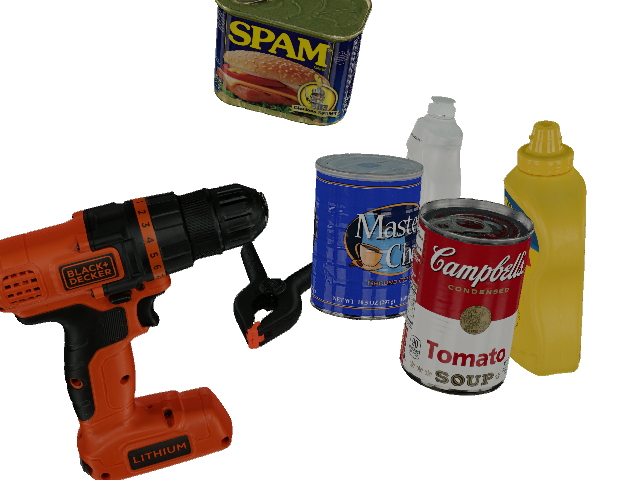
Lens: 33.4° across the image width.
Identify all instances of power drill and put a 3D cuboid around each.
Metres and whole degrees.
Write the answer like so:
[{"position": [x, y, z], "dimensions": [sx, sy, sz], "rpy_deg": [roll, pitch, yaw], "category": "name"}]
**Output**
[{"position": [-0.112, 0.060, 0.705], "dimensions": [0.184, 0.187, 0.057], "rpy_deg": [-14, 27, -8], "category": "power drill"}]

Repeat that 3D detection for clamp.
[{"position": [-0.044, 0.060, 1.249], "dimensions": [0.120, 0.039, 0.171], "rpy_deg": [-3, 40, 9], "category": "clamp"}]

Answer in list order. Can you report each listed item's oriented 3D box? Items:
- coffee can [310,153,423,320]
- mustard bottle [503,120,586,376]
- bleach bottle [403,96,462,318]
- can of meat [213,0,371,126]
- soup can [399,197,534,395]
[{"position": [0.043, -0.006, 1.028], "dimensions": [0.103, 0.140, 0.103], "rpy_deg": [2, 15, -1], "category": "coffee can"}, {"position": [0.170, 0.001, 0.819], "dimensions": [0.058, 0.192, 0.096], "rpy_deg": [-6, 26, -6], "category": "mustard bottle"}, {"position": [0.127, -0.039, 1.238], "dimensions": [0.068, 0.251, 0.103], "rpy_deg": [-1, 22, -22], "category": "bleach bottle"}, {"position": [-0.023, -0.131, 0.727], "dimensions": [0.102, 0.057, 0.084], "rpy_deg": [16, -42, 5], "category": "can of meat"}, {"position": [0.086, 0.033, 0.644], "dimensions": [0.068, 0.102, 0.068], "rpy_deg": [5, 22, -2], "category": "soup can"}]
